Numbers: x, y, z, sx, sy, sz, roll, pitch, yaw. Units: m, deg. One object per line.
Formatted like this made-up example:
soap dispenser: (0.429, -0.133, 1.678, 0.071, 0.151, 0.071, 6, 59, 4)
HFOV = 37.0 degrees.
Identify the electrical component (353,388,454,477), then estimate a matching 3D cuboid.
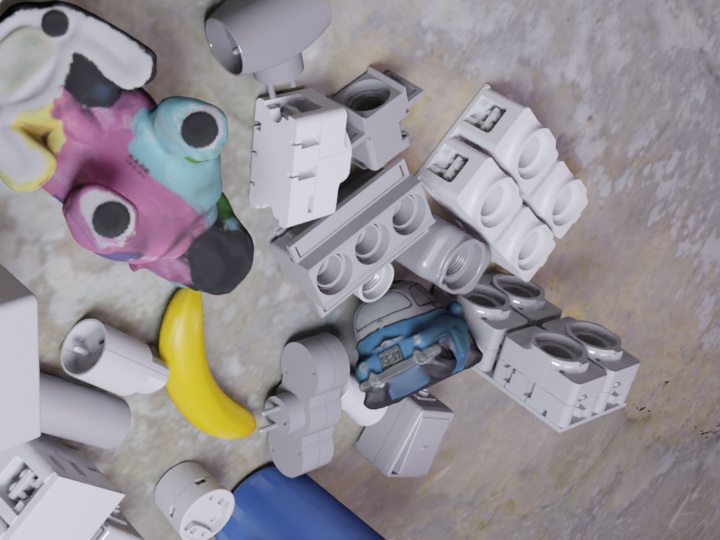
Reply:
electrical component: (0.051, 0.160, 1.094, 0.062, 0.061, 0.096, 14, 107, -51)

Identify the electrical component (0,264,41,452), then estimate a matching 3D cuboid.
electrical component: (-0.244, 0.043, 0.650, 0.056, 0.109, 0.108, -21, 132, -40)

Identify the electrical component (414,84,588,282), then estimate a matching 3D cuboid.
electrical component: (0.142, -0.074, 1.013, 0.105, 0.060, 0.186, -53, 143, -3)

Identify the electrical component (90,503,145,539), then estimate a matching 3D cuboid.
electrical component: (-0.217, 0.219, 0.852, 0.096, 0.062, 0.061, -50, 143, -5)

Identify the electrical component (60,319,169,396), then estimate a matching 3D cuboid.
electrical component: (-0.177, 0.069, 0.795, 0.043, 0.043, 0.081, -54, 143, -1)

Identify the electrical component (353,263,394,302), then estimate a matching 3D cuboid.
electrical component: (0.000, 0.000, 0.929, 0.040, 0.046, 0.040, -27, 135, -31)

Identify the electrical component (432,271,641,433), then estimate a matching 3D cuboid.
electrical component: (0.164, 0.069, 1.042, 0.105, 0.186, 0.060, -11, 126, -42)

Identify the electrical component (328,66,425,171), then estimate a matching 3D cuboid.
electrical component: (0.010, -0.118, 0.854, 0.081, 0.042, 0.063, -38, 142, -19)

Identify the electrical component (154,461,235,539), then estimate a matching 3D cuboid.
electrical component: (-0.144, 0.198, 0.926, 0.055, 0.047, 0.055, -27, 135, -31)

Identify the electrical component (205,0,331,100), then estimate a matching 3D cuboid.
electrical component: (-0.060, -0.156, 0.747, 0.077, 0.043, 0.079, -35, 139, -24)

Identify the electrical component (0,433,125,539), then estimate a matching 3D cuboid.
electrical component: (-0.259, 0.197, 0.783, 0.150, 0.062, 0.089, -52, 153, -4)

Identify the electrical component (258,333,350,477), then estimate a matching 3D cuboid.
electrical component: (-0.060, 0.125, 0.956, 0.074, 0.052, 0.138, -14, 127, -40)

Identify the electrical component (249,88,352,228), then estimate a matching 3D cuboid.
electrical component: (-0.044, -0.086, 0.812, 0.056, 0.050, 0.089, -19, 131, -37)

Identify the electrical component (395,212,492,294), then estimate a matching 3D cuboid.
electrical component: (0.075, -0.016, 0.987, 0.095, 0.059, 0.053, 23, 100, -52)

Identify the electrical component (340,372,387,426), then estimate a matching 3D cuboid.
electrical component: (-0.008, 0.117, 1.016, 0.044, 0.044, 0.065, -54, 138, 0)

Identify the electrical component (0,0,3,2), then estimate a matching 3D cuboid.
electrical component: (-0.208, -0.176, 0.574, 0.081, 0.042, 0.063, -42, 143, -15)

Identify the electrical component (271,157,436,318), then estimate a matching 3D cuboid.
electrical component: (-0.007, -0.031, 0.879, 0.121, 0.063, 0.078, -39, 132, -19)
